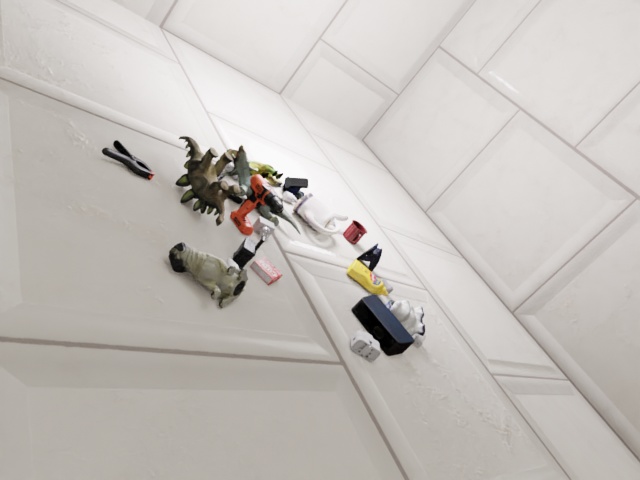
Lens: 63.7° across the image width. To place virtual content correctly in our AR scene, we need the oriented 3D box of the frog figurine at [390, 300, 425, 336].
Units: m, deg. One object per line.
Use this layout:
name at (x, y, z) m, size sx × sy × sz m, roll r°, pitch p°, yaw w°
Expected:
frog figurine at (0.315, 0.295, 1.962) m, size 0.158 × 0.139 × 0.122 m, roll 22°, pitch -14°, yaw -30°

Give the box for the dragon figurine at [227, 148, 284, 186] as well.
dragon figurine at (-0.291, -0.320, 2.202) m, size 0.243 × 0.122 × 0.410 m, roll 41°, pitch 4°, yaw 5°

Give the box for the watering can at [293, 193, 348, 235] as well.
watering can at (0.007, -0.115, 2.284) m, size 0.225 × 0.102 × 0.351 m, roll 41°, pitch 21°, yaw 5°
